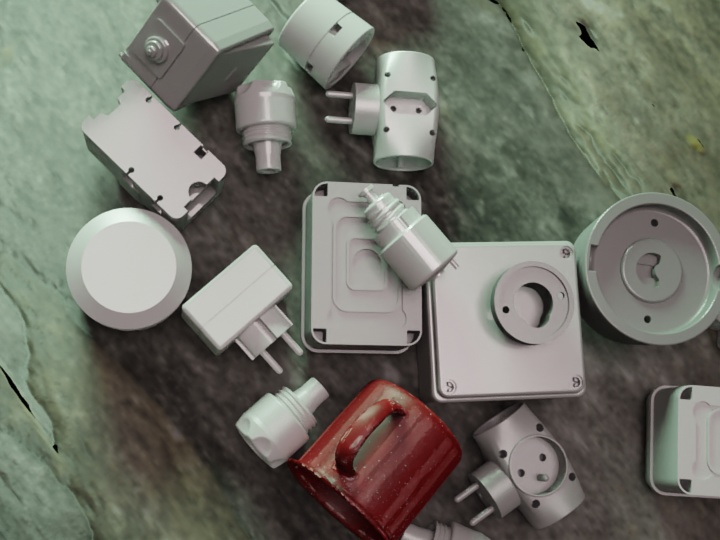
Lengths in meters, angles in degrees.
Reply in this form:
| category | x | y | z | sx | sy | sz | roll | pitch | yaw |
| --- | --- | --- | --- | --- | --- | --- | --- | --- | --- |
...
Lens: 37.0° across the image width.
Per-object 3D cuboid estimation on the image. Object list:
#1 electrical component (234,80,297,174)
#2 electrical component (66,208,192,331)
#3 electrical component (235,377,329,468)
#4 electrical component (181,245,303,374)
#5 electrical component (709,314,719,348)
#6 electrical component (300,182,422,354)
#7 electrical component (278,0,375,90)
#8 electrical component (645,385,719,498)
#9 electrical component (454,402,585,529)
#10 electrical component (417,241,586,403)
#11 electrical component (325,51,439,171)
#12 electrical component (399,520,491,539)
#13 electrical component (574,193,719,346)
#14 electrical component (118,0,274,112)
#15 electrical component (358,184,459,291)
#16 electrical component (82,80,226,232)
| category | x | y | z | sx | sy | sz | roll | pitch | yaw |
| --- | --- | --- | --- | --- | --- | --- | --- | --- | --- |
| electrical component | -0.066 | -0.099 | 0.755 | 0.043 | 0.043 | 0.062 | -3 | 82 | -10 |
| electrical component | -0.153 | 0.002 | 0.719 | 0.080 | 0.051 | 0.080 | 2 | 80 | -9 |
| electrical component | -0.049 | 0.099 | 0.725 | 0.062 | 0.043 | 0.043 | -41 | 89 | -15 |
| electrical component | -0.072 | 0.035 | 0.730 | 0.066 | 0.047 | 0.076 | -42 | 90 | -14 |
| electrical component | 0.291 | 0.020 | 0.790 | 0.058 | 0.057 | 0.078 | 10 | 79 | -8 |
| electrical component | 0.000 | 0.000 | 0.743 | 0.078 | 0.057 | 0.113 | 2 | 80 | -9 |
| electrical component | -0.025 | -0.165 | 0.768 | 0.047 | 0.055 | 0.055 | 41 | 77 | 3 |
| electrical component | 0.266 | 0.124 | 0.768 | 0.113 | 0.057 | 0.078 | 5 | 80 | -9 |
| electrical component | 0.102 | 0.145 | 0.743 | 0.079 | 0.044 | 0.077 | -33 | 88 | -13 |
| electrical component | 0.096 | 0.037 | 0.754 | 0.109 | 0.056 | 0.108 | -1 | 81 | -10 |
| electrical component | 0.014 | -0.114 | 0.771 | 0.079 | 0.043 | 0.077 | 3 | 80 | -9 |
| electrical component | 0.056 | 0.190 | 0.728 | 0.062 | 0.043 | 0.043 | 24 | 77 | -4 |
| electrical component | 0.202 | 0.003 | 0.775 | 0.108 | 0.060 | 0.108 | 2 | 81 | -10 |
| electrical component | -0.109 | -0.149 | 0.724 | 0.061 | 0.062 | 0.096 | 46 | 33 | 0 |
| electrical component | 0.028 | -0.023 | 0.700 | 0.040 | 0.040 | 0.078 | -40 | 89 | -14 |
| electrical component | -0.140 | -0.075 | 0.732 | 0.089 | 0.056 | 0.050 | 44 | 77 | -1 |
